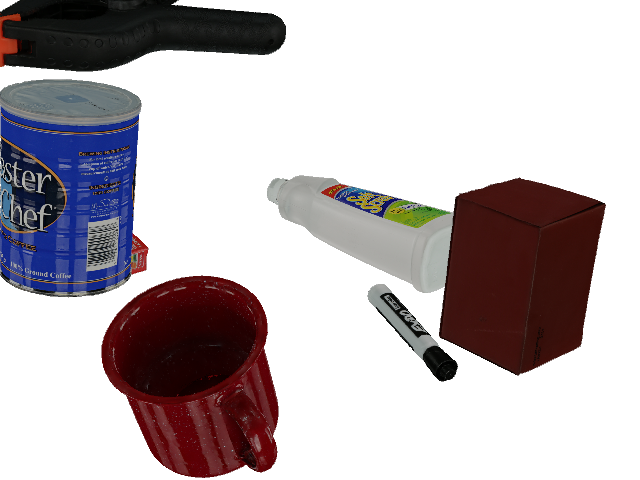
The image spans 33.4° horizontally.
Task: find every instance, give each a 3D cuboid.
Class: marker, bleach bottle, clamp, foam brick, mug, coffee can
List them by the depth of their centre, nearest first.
[{"bbox_3d":[0.096,0.015,0.513,0.052,0.078,0.051,-16,30,-40],"label":"foam brick"},{"bbox_3d":[-0.062,0.087,0.604,0.093,0.081,0.117,-35,48,-23],"label":"mug"},{"bbox_3d":[-0.120,-0.137,0.646,0.171,0.039,0.120,-10,31,-30],"label":"clamp"},{"bbox_3d":[-0.191,-0.042,0.810,0.103,0.140,0.103,6,22,-3],"label":"coffee can"},{"bbox_3d":[0.070,0.070,0.816,0.020,0.020,0.121,0,27,-26],"label":"marker"},{"bbox_3d":[0.038,-0.020,1.128,0.251,0.068,0.102,20,27,37],"label":"bleach bottle"}]

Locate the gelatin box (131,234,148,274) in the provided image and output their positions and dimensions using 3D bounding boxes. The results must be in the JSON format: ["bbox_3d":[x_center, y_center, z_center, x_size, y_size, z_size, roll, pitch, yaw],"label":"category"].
[{"bbox_3d":[-0.216,0.004,1.004,0.073,0.030,0.089,-16,39,-35],"label":"gelatin box"}]
